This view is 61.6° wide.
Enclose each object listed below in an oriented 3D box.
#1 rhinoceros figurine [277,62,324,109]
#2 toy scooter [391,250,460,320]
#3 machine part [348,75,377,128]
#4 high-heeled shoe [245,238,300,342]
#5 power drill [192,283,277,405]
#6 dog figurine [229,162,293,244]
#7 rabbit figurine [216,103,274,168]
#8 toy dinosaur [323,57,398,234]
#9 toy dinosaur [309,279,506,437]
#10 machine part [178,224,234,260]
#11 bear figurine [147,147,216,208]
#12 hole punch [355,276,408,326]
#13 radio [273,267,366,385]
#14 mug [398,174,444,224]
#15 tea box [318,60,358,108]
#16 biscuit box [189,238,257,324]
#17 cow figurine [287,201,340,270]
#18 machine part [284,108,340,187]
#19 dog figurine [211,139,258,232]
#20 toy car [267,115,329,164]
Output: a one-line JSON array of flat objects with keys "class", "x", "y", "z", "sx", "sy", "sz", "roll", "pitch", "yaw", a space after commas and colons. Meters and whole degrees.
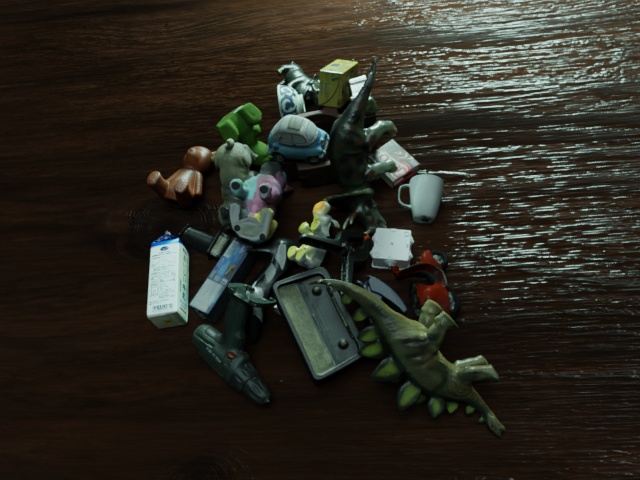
[{"class": "rhinoceros figurine", "x": -0.050, "y": -0.450, "z": 1.584, "sx": 0.112, "sy": 0.073, "sz": 0.190, "roll": -26, "pitch": 57, "yaw": -18}, {"class": "toy scooter", "x": 0.228, "y": 0.102, "z": 1.187, "sx": 0.135, "sy": 0.075, "sz": 0.184, "roll": 3, "pitch": 56, "yaw": -13}, {"class": "machine part", "x": 0.113, "y": -0.346, "z": 1.438, "sx": 0.056, "sy": 0.179, "sz": 0.179, "roll": -11, "pitch": 58, "yaw": 5}, {"class": "high-heeled shoe", "x": -0.107, "y": 0.114, "z": 1.261, "sx": 0.145, "sy": 0.086, "sz": 0.248, "roll": 5, "pitch": 74, "yaw": -24}, {"class": "power drill", "x": -0.164, "y": 0.209, "z": 1.149, "sx": 0.232, "sy": 0.086, "sz": 0.207, "roll": 27, "pitch": 108, "yaw": 30}, {"class": "dog figurine", "x": -0.136, "y": -0.097, "z": 1.337, "sx": 0.109, "sy": 0.219, "sz": 0.191, "roll": 4, "pitch": 101, "yaw": 14}, {"class": "rabbit figurine", "x": -0.202, "y": -0.260, "z": 1.451, "sx": 0.121, "sy": 0.170, "sz": 0.159, "roll": -47, "pitch": 23, "yaw": -21}, {"class": "toy dinosaur", "x": 0.081, "y": -0.210, "z": 1.284, "sx": 0.192, "sy": 0.404, "sz": 0.131, "roll": -28, "pitch": 30, "yaw": -29}, {"class": "toy dinosaur", "x": 0.184, "y": 0.216, "z": 1.059, "sx": 0.198, "sy": 0.105, "sz": 0.471, "roll": -42, "pitch": 87, "yaw": 0}, {"class": "machine part", "x": -0.290, "y": 0.003, "z": 1.357, "sx": 0.139, "sy": 0.039, "sz": 0.084, "roll": 17, "pitch": 70, "yaw": 15}, {"class": "bear figurine", "x": -0.351, "y": -0.186, "z": 1.430, "sx": 0.120, "sy": 0.131, "sz": 0.196, "roll": 19, "pitch": 69, "yaw": 15}, {"class": "hole punch", "x": 0.129, "y": 0.136, "z": 1.164, "sx": 0.092, "sy": 0.142, "sz": 0.116, "roll": -20, "pitch": 72, "yaw": -2}, {"class": "radio", "x": -0.002, "y": 0.180, "z": 1.158, "sx": 0.131, "sy": 0.073, "sz": 0.230, "roll": -22, "pitch": 70, "yaw": -14}, {"class": "mug", "x": 0.247, "y": -0.098, "z": 1.317, "sx": 0.110, "sy": 0.080, "sz": 0.107, "roll": 4, "pitch": 68, "yaw": 5}, {"class": "tea box", "x": 0.052, "y": -0.439, "z": 1.502, "sx": 0.068, "sy": 0.098, "sz": 0.170, "roll": 11, "pitch": 28, "yaw": 13}, {"class": "biscuit box", "x": -0.225, "y": 0.094, "z": 1.276, "sx": 0.059, "sy": 0.062, "sz": 0.202, "roll": 21, "pitch": 64, "yaw": 20}, {"class": "cow figurine", "x": -0.001, "y": -0.005, "z": 1.279, "sx": 0.068, "sy": 0.098, "sz": 0.167, "roll": 5, "pitch": 64, "yaw": 52}, {"class": "machine part", "x": 0.000, "y": -0.247, "z": 1.440, "sx": 0.202, "sy": 0.087, "sz": 0.201, "roll": -10, "pitch": 58, "yaw": 0}, {"class": "dog figurine", "x": -0.221, "y": -0.137, "z": 1.359, "sx": 0.121, "sy": 0.172, "sz": 0.191, "roll": -10, "pitch": 50, "yaw": 15}, {"class": "toy car", "x": -0.060, "y": -0.258, "z": 1.346, "sx": 0.162, "sy": 0.102, "sz": 0.109, "roll": 11, "pitch": 62, "yaw": 17}]
